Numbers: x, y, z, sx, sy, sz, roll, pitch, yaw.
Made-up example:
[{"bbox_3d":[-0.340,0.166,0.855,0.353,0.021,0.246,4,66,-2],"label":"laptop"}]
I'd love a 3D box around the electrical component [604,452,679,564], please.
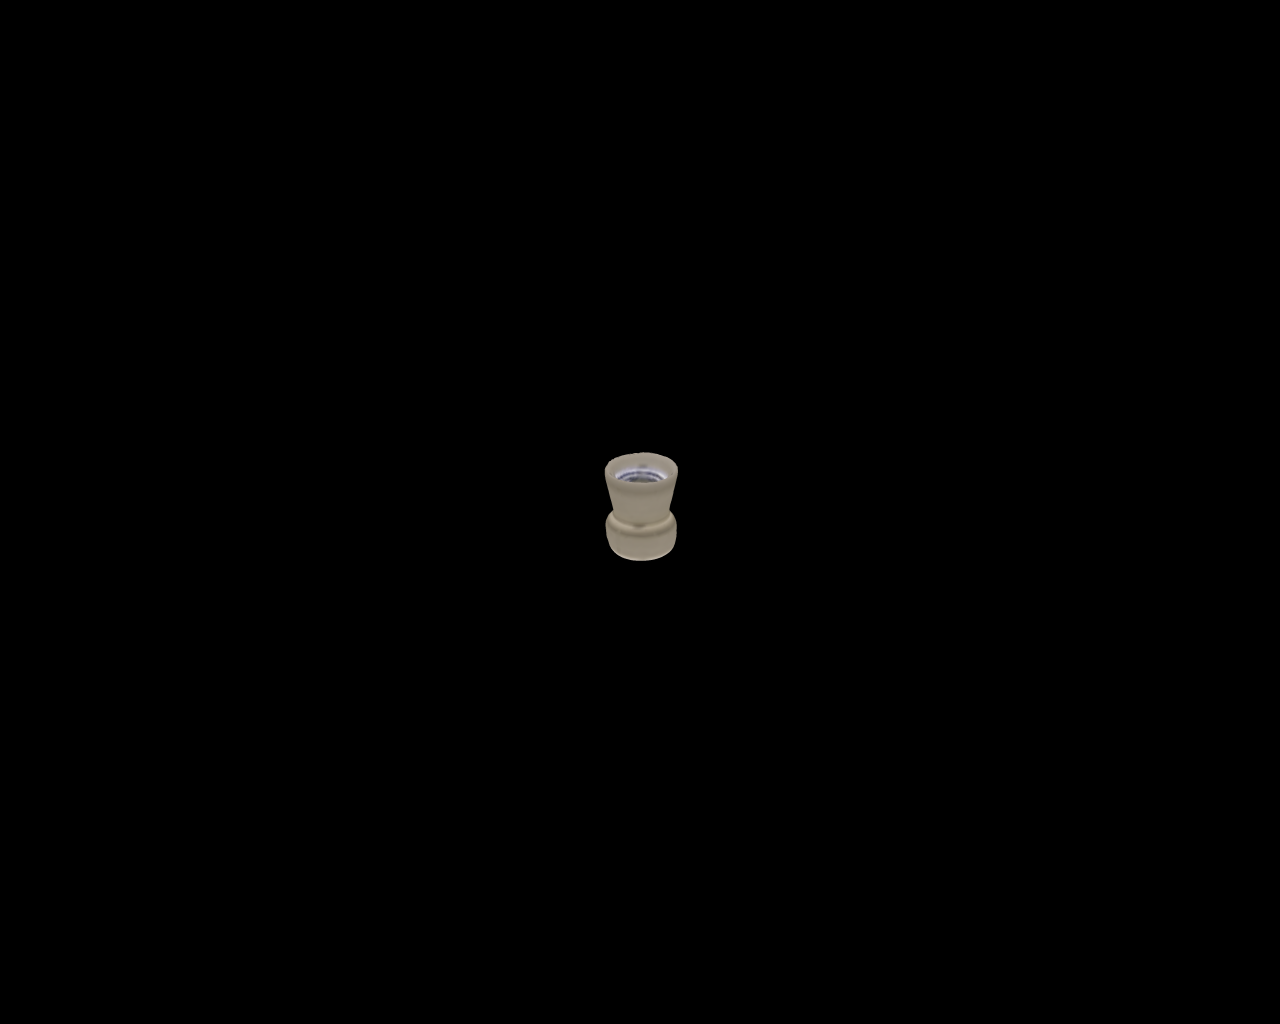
[{"bbox_3d":[0.001,-0.003,0.650,0.045,0.055,0.045,0,28,0],"label":"electrical component"}]
